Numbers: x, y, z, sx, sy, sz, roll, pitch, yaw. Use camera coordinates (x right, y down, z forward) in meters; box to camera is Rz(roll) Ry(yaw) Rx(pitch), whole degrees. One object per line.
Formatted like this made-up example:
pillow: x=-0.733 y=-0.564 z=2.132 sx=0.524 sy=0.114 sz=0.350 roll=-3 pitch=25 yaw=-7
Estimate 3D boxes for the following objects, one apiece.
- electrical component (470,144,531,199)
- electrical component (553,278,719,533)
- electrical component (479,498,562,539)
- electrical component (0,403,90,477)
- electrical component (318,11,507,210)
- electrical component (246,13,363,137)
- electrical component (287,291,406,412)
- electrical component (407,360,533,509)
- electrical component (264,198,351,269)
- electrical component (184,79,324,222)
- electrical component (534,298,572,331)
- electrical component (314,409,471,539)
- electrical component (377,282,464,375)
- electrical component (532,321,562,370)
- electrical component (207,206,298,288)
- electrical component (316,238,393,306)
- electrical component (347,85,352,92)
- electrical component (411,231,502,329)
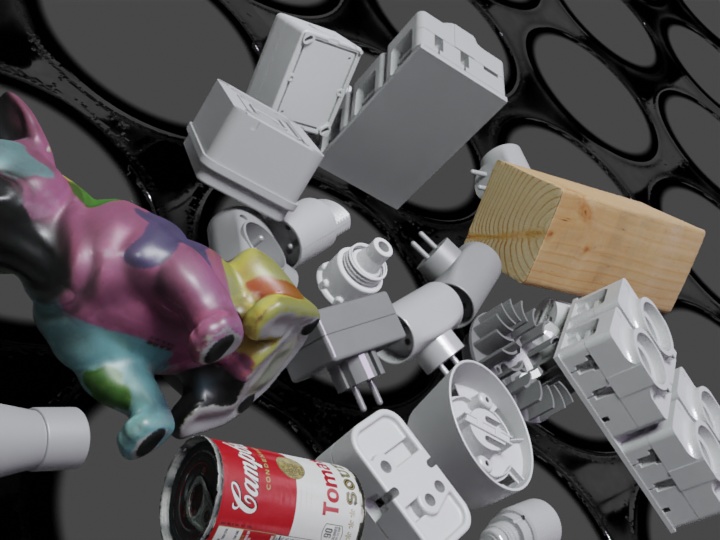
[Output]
electrical component: x=0.138 y=-0.082 z=1.043 sx=0.079 sy=0.044 sz=0.077 roll=6 pitch=52 yaw=-40
electrical component: x=0.247 y=0.110 z=0.910 sx=0.186 sy=0.060 sz=0.105 roll=55 pitch=30 yaw=-11
electrical component: x=0.110 y=0.189 z=0.765 sx=0.078 sy=0.040 sz=0.040 roll=-5 pitch=60 yaw=-46
electrical component: x=-0.180 y=0.091 z=0.579 sx=0.065 sy=0.044 sz=0.044 roll=7 pitch=51 yaw=-46
electrical component: x=0.041 y=-0.134 z=0.911 sx=0.089 sy=0.150 sz=0.061 roll=28 pitch=42 yaw=-23
electrical component: x=-0.052 y=-0.159 z=0.904 sx=0.062 sy=0.096 sz=0.061 roll=11 pitch=22 yaw=-38
electrical component: x=-0.006 y=0.064 z=0.767 sx=0.083 sy=0.047 sz=0.075 roll=-14 pitch=77 yaw=-50
electrical component: x=0.084 y=0.121 z=0.783 sx=0.099 sy=0.064 sz=0.099 roll=26 pitch=41 yaw=-25
electrical component: x=-0.041 y=-0.032 z=0.825 sx=0.043 sy=0.043 sz=0.081 roll=49 pitch=37 yaw=5
electrical component: x=-0.082 y=-0.089 z=0.793 sx=0.078 sy=0.057 sz=0.113 roll=27 pitch=12 yaw=-23
electrical component: x=0.186 y=0.047 z=0.973 sx=0.046 sy=0.040 sz=0.040 roll=18 pitch=45 yaw=-24
electrical component: x=0.017 y=0.148 z=0.698 sx=0.095 sy=0.059 sz=0.054 roll=52 pitch=37 yaw=9
electrical component: x=0.054 y=0.055 z=0.835 sx=0.079 sy=0.043 sz=0.077 roll=52 pitch=37 yaw=9
electrical component: x=0.173 y=0.075 z=0.938 sx=0.061 sy=0.035 sz=0.035 roll=45 pitch=37 yaw=-5
electrical component: x=-0.070 y=0.004 z=0.760 sx=0.079 sy=0.044 sz=0.077 roll=38 pitch=24 yaw=-37
electrical component: x=0.000 y=0.000 z=0.819 sx=0.048 sy=0.062 sz=0.048 roll=26 pitch=41 yaw=-25
electrical component: x=-0.043 y=-0.176 z=0.961 sx=0.078 sy=0.040 sz=0.040 roll=25 pitch=42 yaw=-26
electrical component: x=0.075 y=0.000 z=0.905 sx=0.079 sy=0.044 sz=0.077 roll=44 pitch=37 yaw=-3
